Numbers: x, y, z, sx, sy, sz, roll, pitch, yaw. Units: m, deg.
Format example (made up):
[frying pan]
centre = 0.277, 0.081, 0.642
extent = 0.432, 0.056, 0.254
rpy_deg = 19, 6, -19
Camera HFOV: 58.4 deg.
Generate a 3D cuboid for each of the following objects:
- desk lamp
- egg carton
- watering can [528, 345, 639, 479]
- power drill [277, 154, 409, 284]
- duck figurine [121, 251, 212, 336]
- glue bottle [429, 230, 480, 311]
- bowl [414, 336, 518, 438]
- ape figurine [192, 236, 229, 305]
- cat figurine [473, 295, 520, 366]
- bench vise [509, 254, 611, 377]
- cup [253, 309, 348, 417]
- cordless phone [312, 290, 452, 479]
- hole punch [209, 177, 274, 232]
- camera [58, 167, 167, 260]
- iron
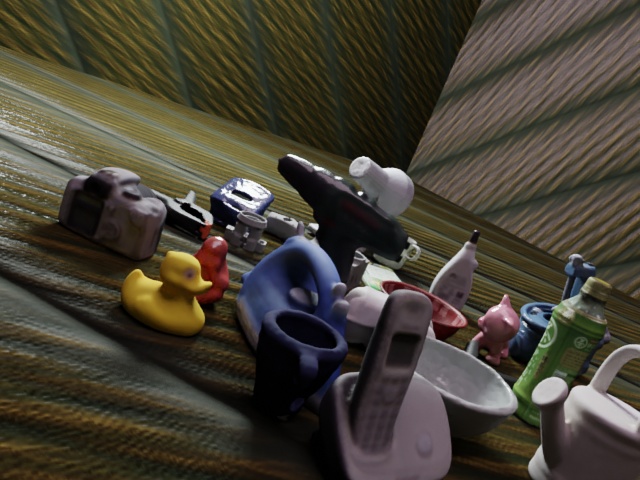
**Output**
[desk lamp]
centre = 0.106, -0.084, 1.348
extent = 0.204, 0.213, 0.117
rpy_deg = 7, 21, -47
[egg carton]
centre = 0.099, 0.127, 0.849
extent = 0.150, 0.069, 0.107
rpy_deg = 23, 14, 0
[watering can]
centre = 0.317, 0.205, 0.637
extent = 0.173, 0.194, 0.100
rpy_deg = 13, 17, -33
[power drill]
centre = 0.008, 0.003, 0.883
extent = 0.229, 0.208, 0.076
rpy_deg = 23, 14, 4
[duck figurine]
centre = -0.174, 0.053, 0.667
extent = 0.104, 0.086, 0.077
rpy_deg = 24, 14, 5
[glue bottle]
centre = 0.292, 0.059, 1.188
extent = 0.078, 0.173, 0.037
rpy_deg = 23, 14, 0
[bowl]
centre = 0.146, 0.186, 0.694
extent = 0.167, 0.075, 0.167
rpy_deg = 21, 14, -5
[ape figurine]
centre = -0.150, 0.037, 0.752
extent = 0.077, 0.092, 0.076
rpy_deg = 27, 15, 18
[cat figurine]
centre = 0.310, 0.150, 0.992
extent = 0.067, 0.118, 0.128
rpy_deg = 28, 15, 22
[bench vise]
centre = 0.467, 0.136, 1.078
extent = 0.208, 0.220, 0.121
rpy_deg = 11, 18, -39
[cup]
centre = -0.028, 0.135, 0.571
extent = 0.092, 0.095, 0.117
rpy_deg = 20, 14, -12
[cordless phone]
centre = 0.084, 0.139, 0.541
extent = 0.148, 0.185, 0.093
rpy_deg = 11, 18, -39
[hole punch]
centre = -0.157, -0.069, 1.141
extent = 0.108, 0.091, 0.101
rpy_deg = 25, 14, 11
[camera]
centre = -0.284, -0.051, 0.854
extent = 0.143, 0.101, 0.137
rpy_deg = 25, 14, 10
[iron]
centre = -0.013, 0.079, 0.704
extent = 0.119, 0.141, 0.257
rpy_deg = 15, 16, -28
